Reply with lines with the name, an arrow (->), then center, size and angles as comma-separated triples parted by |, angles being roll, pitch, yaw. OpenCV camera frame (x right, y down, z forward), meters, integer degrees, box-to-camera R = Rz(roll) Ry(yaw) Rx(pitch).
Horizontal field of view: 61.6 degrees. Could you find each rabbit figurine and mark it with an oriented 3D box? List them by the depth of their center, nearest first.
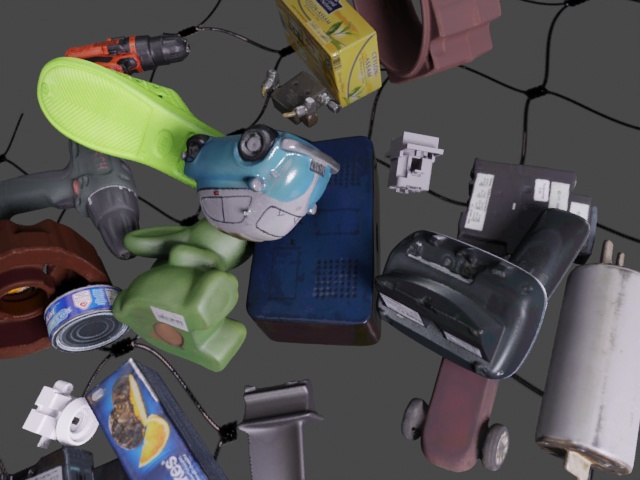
rabbit figurine -> -0.133, 0.038, 0.593 | 0.159, 0.121, 0.170 | 7, 45, 22

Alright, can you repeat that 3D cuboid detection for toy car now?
toy car -> 0.146, 0.115, 0.510 | 0.089, 0.053, 0.202 | 6, 61, 34
toy car -> -0.069, -0.050, 0.537 | 0.162, 0.109, 0.103 | 2, 80, 31

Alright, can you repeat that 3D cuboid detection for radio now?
radio -> -0.001, -0.002, 0.594 | 0.131, 0.073, 0.229 | -3, 59, 11

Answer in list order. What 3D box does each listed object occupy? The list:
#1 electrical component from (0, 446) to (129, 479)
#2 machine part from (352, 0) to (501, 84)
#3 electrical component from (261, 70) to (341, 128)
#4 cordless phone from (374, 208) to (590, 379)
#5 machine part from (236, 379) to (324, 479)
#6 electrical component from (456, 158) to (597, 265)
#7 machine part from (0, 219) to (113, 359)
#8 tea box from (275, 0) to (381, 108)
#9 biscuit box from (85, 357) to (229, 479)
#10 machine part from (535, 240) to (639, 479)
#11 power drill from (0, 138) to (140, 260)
electrical component -> -0.242, 0.243, 0.519 | 0.119, 0.047, 0.075 | -20, 60, 2
machine part -> 0.111, -0.297, 0.640 | 0.087, 0.200, 0.201 | -23, 15, -10
electrical component -> -0.031, -0.191, 0.718 | 0.078, 0.045, 0.102 | -36, 61, -8
cordless phone -> 0.151, 0.021, 0.498 | 0.147, 0.088, 0.184 | 27, 63, 37
machine part -> -0.036, 0.202, 0.507 | 0.084, 0.039, 0.139 | -5, 59, 2
electrical component -> 0.217, -0.018, 0.567 | 0.134, 0.058, 0.115 | 14, 67, 18
machine part -> -0.318, 0.053, 0.570 | 0.179, 0.179, 0.056 | -29, 59, -6
tea box -> 0.010, -0.273, 0.726 | 0.068, 0.098, 0.170 | -31, 62, -6
biscuit box -> -0.143, 0.209, 0.509 | 0.059, 0.062, 0.203 | -40, 61, -10
machine part -> 0.248, 0.110, 0.479 | 0.079, 0.079, 0.243 | 14, 65, 18
power drill -> -0.335, -0.046, 0.679 | 0.207, 0.085, 0.232 | -21, 58, 4
